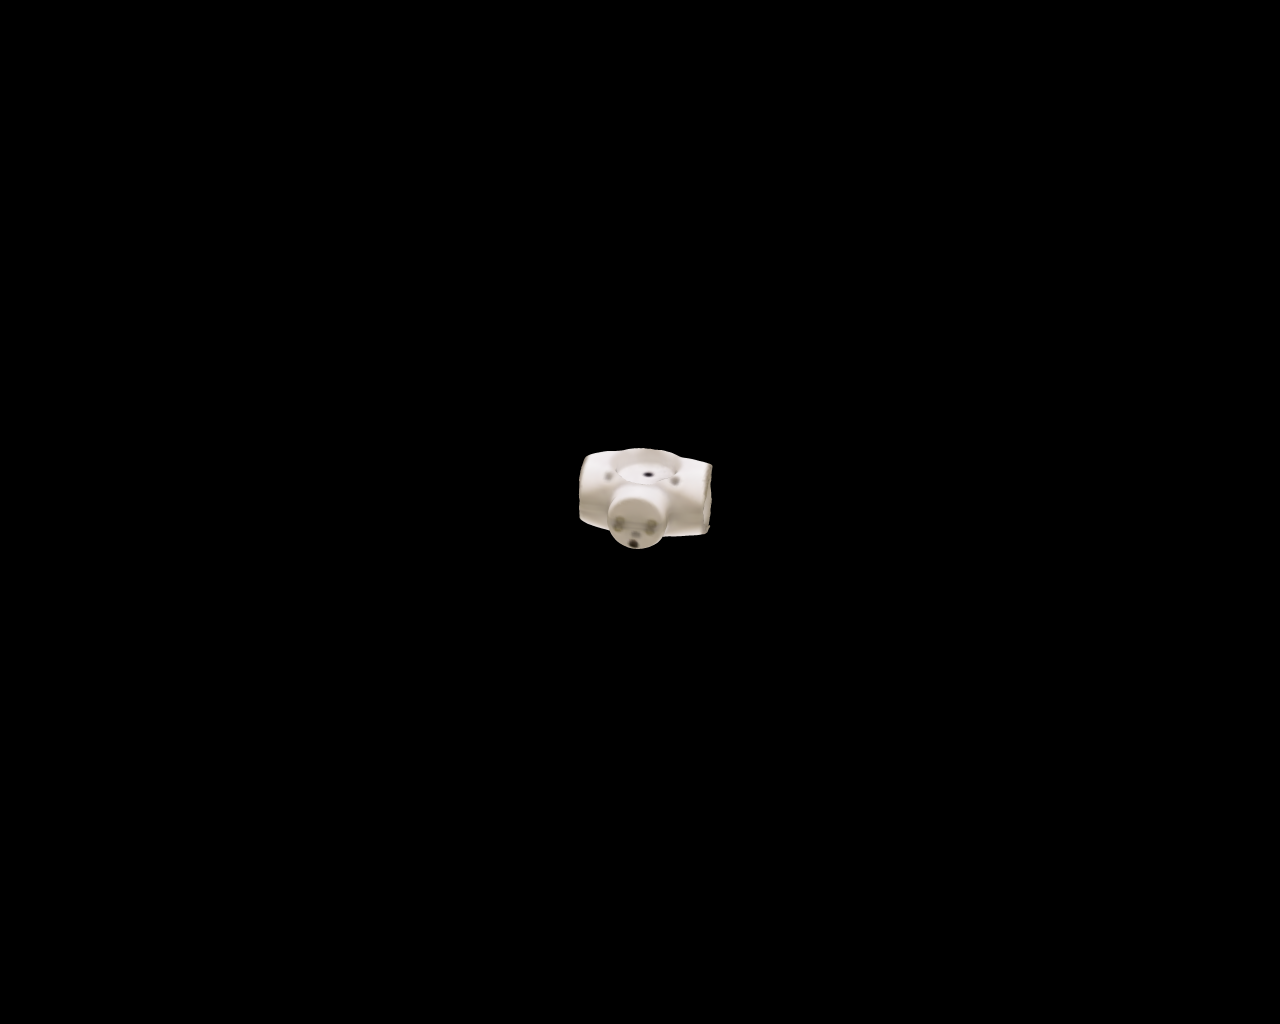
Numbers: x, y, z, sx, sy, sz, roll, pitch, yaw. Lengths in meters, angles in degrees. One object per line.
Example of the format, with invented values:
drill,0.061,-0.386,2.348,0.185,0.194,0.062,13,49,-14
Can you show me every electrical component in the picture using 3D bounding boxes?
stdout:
electrical component,0.001,-0.003,0.650,0.077,0.044,0.079,6,32,9
